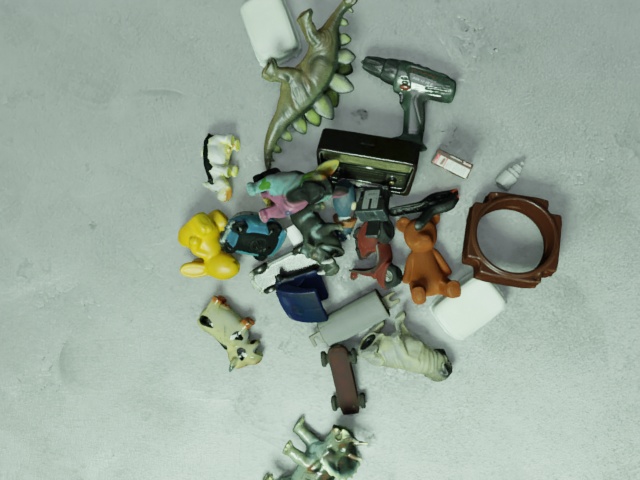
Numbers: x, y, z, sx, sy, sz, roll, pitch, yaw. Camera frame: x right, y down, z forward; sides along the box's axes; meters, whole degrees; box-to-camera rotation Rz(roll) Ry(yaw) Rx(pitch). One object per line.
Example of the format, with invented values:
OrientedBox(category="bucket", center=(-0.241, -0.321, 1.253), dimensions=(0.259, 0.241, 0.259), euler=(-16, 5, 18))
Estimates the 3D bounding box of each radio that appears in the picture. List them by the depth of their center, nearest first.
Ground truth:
OrientedBox(category="radio", center=(0.110, -0.178, 1.252), dimensions=(0.230, 0.131, 0.073), euler=(12, 60, 8))

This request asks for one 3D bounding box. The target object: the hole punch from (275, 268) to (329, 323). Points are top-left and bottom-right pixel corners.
OrientedBox(category="hole punch", center=(-0.041, 0.144, 1.298), dimensions=(0.116, 0.092, 0.142), euler=(-18, 128, 7))

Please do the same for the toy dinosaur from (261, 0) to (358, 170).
OrientedBox(category="toy dinosaur", center=(-0.037, -0.362, 1.262), dimensions=(0.198, 0.105, 0.471), euler=(32, 112, -15))

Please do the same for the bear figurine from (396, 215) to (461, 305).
OrientedBox(category="bear figurine", center=(0.250, 0.037, 1.255), dimensions=(0.120, 0.132, 0.195), euler=(-7, 98, -1))

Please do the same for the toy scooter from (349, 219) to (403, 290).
OrientedBox(category="toy scooter", center=(0.121, 0.035, 1.297), dimensions=(0.135, 0.075, 0.184), euler=(-19, 76, 37))

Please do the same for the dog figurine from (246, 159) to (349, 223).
OrientedBox(category="dog figurine", center=(-0.045, -0.124, 1.251), dimensions=(0.219, 0.191, 0.108), euler=(-14, 108, 13))

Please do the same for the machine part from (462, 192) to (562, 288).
OrientedBox(category="machine part", center=(0.433, 0.000, 1.216), dimensions=(0.202, 0.087, 0.201), euler=(10, 76, 8))

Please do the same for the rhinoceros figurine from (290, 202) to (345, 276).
OrientedBox(category="rhinoceros figurine", center=(-0.003, -0.004, 1.278), dimensions=(0.112, 0.073, 0.190), euler=(-21, 69, -26))

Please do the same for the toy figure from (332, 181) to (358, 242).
OrientedBox(category="toy figure", center=(0.061, -0.066, 1.294), dimensions=(0.058, 0.064, 0.154), euler=(-14, 127, -16))

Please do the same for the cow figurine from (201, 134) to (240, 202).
OrientedBox(category="cow figurine", center=(-0.258, -0.181, 1.344), dimensions=(0.098, 0.068, 0.167), euler=(7, 91, 14))

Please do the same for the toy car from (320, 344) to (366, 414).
OrientedBox(category="toy car", center=(0.059, 0.343, 1.323), dimensions=(0.089, 0.053, 0.201), euler=(-11, 113, 7))

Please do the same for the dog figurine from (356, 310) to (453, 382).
OrientedBox(category="dog figurine", center=(0.204, 0.289, 1.297), dimensions=(0.190, 0.121, 0.172), euler=(47, 133, -14))

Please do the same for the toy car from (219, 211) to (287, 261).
OrientedBox(category="toy car", center=(-0.172, -0.020, 1.319), dimensions=(0.161, 0.103, 0.109), euler=(9, 125, -31))

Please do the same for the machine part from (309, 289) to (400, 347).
OrientedBox(category="machine part", center=(0.081, 0.190, 1.311), dimensions=(0.243, 0.079, 0.079), euler=(-29, 89, 10))

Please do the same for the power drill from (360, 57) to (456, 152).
OrientedBox(category="power drill", center=(0.194, -0.317, 1.270), dimensions=(0.232, 0.086, 0.207), euler=(11, 87, 5))

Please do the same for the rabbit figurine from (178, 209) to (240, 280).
OrientedBox(category="rabbit figurine", center=(-0.277, 0.031, 1.333), dimensions=(0.162, 0.122, 0.173), euler=(-39, 88, 13))

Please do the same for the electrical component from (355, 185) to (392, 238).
OrientedBox(category="electrical component", center=(0.122, -0.067, 1.249), dimensions=(0.075, 0.047, 0.119), euler=(1, 59, 28))

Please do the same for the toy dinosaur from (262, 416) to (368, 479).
OrientedBox(category="toy dinosaur", center=(-0.031, 0.595, 1.337), dimensions=(0.192, 0.131, 0.404), euler=(30, 103, 6))

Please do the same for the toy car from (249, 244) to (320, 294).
OrientedBox(category="toy car", center=(-0.083, 0.069, 1.340), dimensions=(0.202, 0.056, 0.073), euler=(-27, 96, 10))

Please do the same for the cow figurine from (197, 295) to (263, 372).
OrientedBox(category="cow figurine", center=(-0.224, 0.243, 1.356), dimensions=(0.195, 0.085, 0.127), euler=(39, 93, 3))
